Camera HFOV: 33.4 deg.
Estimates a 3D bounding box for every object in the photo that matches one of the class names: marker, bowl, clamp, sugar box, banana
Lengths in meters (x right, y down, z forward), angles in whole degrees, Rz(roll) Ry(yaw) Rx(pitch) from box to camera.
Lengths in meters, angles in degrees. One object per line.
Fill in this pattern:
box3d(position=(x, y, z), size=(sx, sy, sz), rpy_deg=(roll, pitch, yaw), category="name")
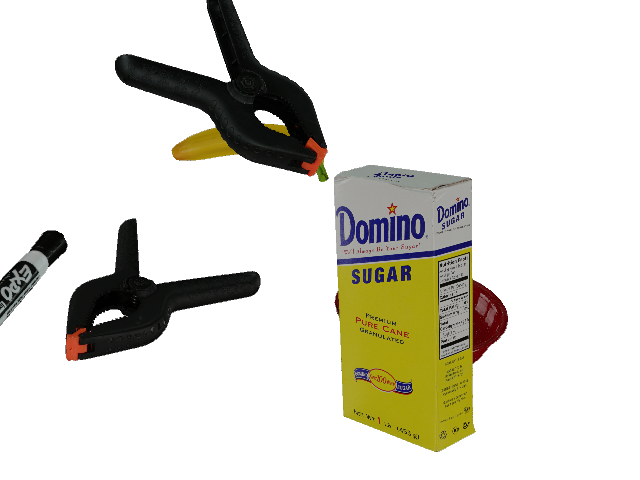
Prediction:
box3d(position=(-0.190, 0.030, 0.659), size=(0.020, 0.020, 0.121), rpy_deg=(0, 32, 20), category="marker")
box3d(position=(0.093, 0.084, 1.007), size=(0.162, 0.055, 0.162), rpy_deg=(3, 28, -2), category="bowl")
box3d(position=(-0.059, -0.122, 0.828), size=(0.171, 0.120, 0.039), rpy_deg=(36, -26, -2), category="clamp")
box3d(position=(-0.180, 0.048, 1.023), size=(0.165, 0.036, 0.209), rpy_deg=(26, 36, 24), category="clamp")
box3d(position=(0.055, 0.042, 0.711), size=(0.048, 0.176, 0.094), rpy_deg=(-18, 19, -40), category="sugar box")
box3d(position=(-0.078, -0.113, 1.276), size=(0.198, 0.037, 0.069), rpy_deg=(8, 39, 16), category="banana")
